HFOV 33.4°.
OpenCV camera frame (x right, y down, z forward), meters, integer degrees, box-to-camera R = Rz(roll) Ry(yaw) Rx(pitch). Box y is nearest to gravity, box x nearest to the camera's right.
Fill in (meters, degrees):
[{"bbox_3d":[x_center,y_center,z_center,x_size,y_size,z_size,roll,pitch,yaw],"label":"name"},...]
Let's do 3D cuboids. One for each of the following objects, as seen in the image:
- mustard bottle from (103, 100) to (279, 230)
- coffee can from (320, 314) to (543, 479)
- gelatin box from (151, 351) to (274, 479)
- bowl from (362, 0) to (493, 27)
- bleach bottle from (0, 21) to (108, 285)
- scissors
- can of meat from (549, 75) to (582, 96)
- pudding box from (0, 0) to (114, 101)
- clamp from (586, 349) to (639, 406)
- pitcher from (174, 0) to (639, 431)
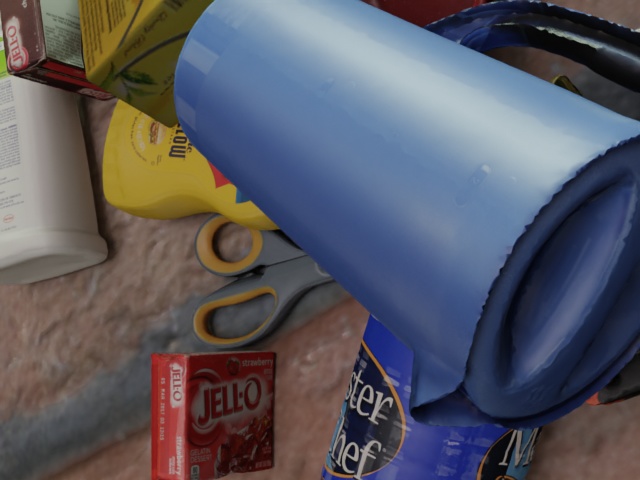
[{"bbox_3d":[-0.042,-0.055,0.651,0.192,0.058,0.096,7,76,32],"label":"mustard bottle"},{"bbox_3d":[0.058,0.104,0.549,0.103,0.102,0.140,20,97,32],"label":"coffee can"},{"bbox_3d":[-0.062,0.103,0.632,0.030,0.089,0.073,-2,84,31],"label":"gelatin box"},{"bbox_3d":[0.044,-0.155,0.594,0.162,0.055,0.162,9,103,42],"label":"bowl"},{"bbox_3d":[-0.214,-0.100,0.762,0.103,0.068,0.251,-15,76,29],"label":"bleach bottle"},{"bbox_3d":[-0.004,0.001,0.648,0.202,0.016,0.096,-30,70,25],"label":"scissors"},{"bbox_3d":[0.089,-0.031,0.561,0.084,0.057,0.102,0,74,34],"label":"can of meat"},{"bbox_3d":[-0.173,-0.158,0.724,0.039,0.089,0.113,-14,78,29],"label":"pudding box"},{"bbox_3d":[0.196,-0.005,0.510,0.165,0.036,0.210,28,97,31],"label":"clamp"},{"bbox_3d":[0.045,-0.042,0.486,0.243,0.148,0.145,39,127,40],"label":"pitcher"}]
